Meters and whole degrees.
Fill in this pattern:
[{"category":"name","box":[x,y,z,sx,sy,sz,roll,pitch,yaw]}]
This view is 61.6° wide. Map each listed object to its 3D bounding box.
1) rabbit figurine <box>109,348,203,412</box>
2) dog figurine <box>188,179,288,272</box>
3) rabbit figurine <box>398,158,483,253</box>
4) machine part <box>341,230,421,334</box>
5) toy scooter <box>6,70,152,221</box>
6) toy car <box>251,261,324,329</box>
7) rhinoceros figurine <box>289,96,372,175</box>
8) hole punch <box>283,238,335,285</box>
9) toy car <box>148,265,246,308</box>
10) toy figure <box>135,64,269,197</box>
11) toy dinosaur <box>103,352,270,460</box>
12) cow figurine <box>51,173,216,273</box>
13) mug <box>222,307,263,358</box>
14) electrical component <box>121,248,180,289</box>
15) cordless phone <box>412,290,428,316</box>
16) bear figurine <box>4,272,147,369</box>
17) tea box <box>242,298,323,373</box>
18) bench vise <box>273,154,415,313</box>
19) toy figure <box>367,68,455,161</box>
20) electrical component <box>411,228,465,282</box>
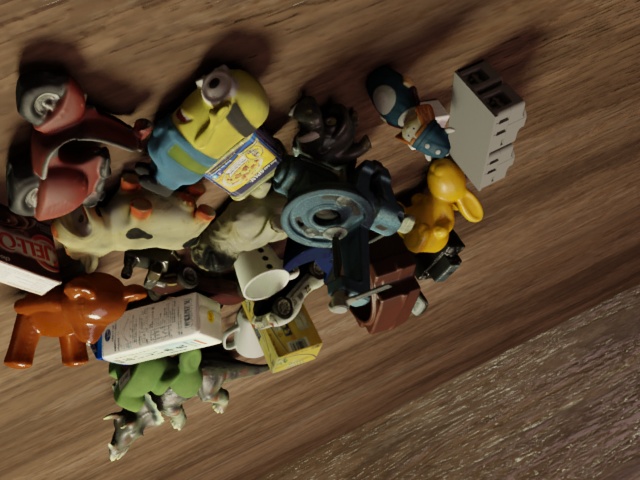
[{"category":"rabbit figurine","box":[-0.298,0.245,1.046,0.170,0.121,0.159,29,97,-40]},{"category":"dog figurine","box":[-0.095,-0.019,0.843,0.172,0.121,0.190,9,148,-44]},{"category":"rabbit figurine","box":[0.225,-0.065,1.002,0.162,0.122,0.173,7,113,-23]},{"category":"machine part","box":[0.091,0.056,0.990,0.087,0.201,0.201,-16,148,-18]},{"category":"toy scooter","box":[-0.261,-0.095,0.588,0.135,0.075,0.183,-3,137,-39]},{"category":"toy car","box":[-0.050,0.097,0.998,0.074,0.056,0.202,-14,-155,46]},{"category":"rhinoceros figurine","box":[0.013,-0.135,0.768,0.112,0.073,0.190,-19,153,4]},{"category":"hole punch","box":[-0.002,-0.003,0.889,0.092,0.142,0.115,20,137,-8]},{"category":"toy car","box":[-0.204,0.081,0.929,0.089,0.053,0.202,-21,156,31]},{"category":"toy figure","box":[-0.140,-0.127,0.635,0.180,0.082,0.089,-45,159,17]},{"category":"toy dinosaur","box":[-0.280,0.312,1.172,0.405,0.131,0.192,-27,152,-15]},{"category":"cow figurine","box":[-0.250,-0.020,0.707,0.195,0.085,0.127,-2,139,-45]},{"category":"mug","box":[-0.151,0.184,1.120,0.109,0.081,0.107,-10,134,-19]},{"category":"electrical component","box":[-0.240,0.026,0.773,0.078,0.102,0.045,6,132,-16]},{"category":"cordless phone","box":[0.150,0.094,1.120,0.089,0.184,0.146,-13,147,-34]},{"category":"bear figurine","box":[-0.333,0.113,0.737,0.196,0.132,0.120,-6,168,38]},{"category":"tea box","box":[-0.077,0.157,1.037,0.098,0.170,0.068,-12,145,-25]},{"category":"bench vise","box":[0.038,-0.008,0.701,0.129,0.241,0.223,-32,134,33]},{"category":"toy figure","box":[0.117,-0.165,0.716,0.058,0.154,0.064,-24,151,-14]},{"category":"electrical component","box":[0.235,0.019,1.126,0.058,0.134,0.114,-3,140,-38]}]
